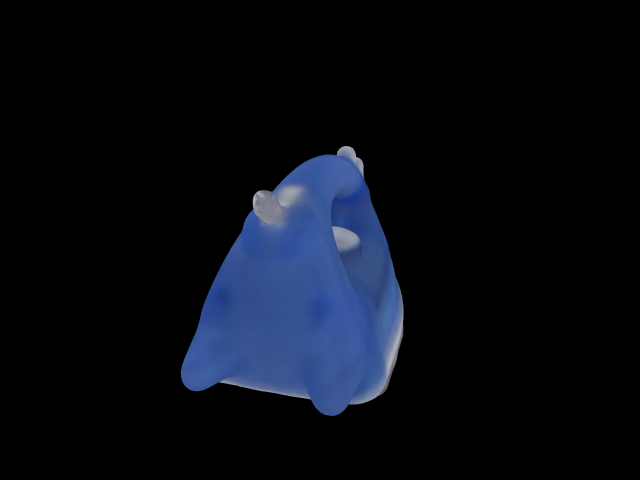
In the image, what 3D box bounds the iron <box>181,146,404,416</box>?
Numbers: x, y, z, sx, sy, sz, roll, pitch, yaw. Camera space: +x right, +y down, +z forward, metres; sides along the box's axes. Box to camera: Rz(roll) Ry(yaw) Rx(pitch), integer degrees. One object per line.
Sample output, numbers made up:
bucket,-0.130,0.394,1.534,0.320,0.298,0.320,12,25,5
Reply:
iron,0.004,0.001,0.400,0.118,0.141,0.259,6,23,15
